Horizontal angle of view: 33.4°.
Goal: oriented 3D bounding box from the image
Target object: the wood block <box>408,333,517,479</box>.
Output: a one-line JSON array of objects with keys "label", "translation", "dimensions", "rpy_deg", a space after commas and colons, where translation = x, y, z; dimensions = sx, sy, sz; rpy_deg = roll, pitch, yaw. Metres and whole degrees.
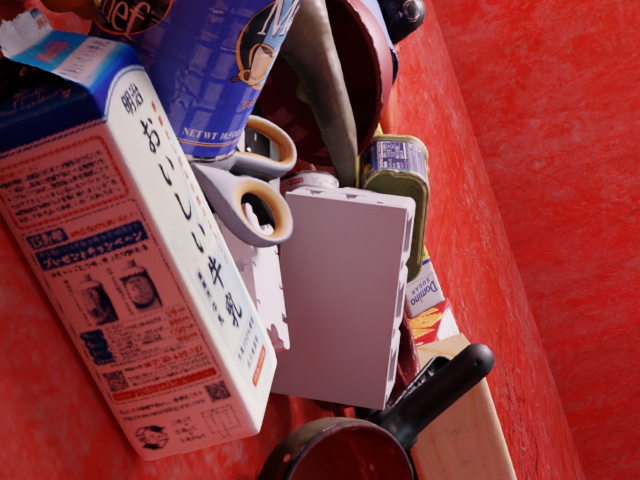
[{"label": "wood block", "translation": [0.133, 0.208, 1.032], "dimensions": [0.091, 0.090, 0.206], "rpy_deg": [-107, 179, -81]}]

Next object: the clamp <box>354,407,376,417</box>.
[{"label": "clamp", "translation": [0.057, 0.180, 0.990], "dimensions": [0.164, 0.036, 0.210], "rpy_deg": [51, 23, -75]}]

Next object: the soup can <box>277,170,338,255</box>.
[{"label": "soup can", "translation": [-0.006, 0.001, 0.898], "dimensions": [0.068, 0.068, 0.102], "rpy_deg": [50, 27, -56]}]

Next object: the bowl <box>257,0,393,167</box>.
[{"label": "bowl", "translation": [0.006, -0.144, 0.869], "dimensions": [0.055, 0.162, 0.162], "rpy_deg": [-27, 103, -40]}]

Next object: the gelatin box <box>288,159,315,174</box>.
[{"label": "gelatin box", "translation": [-0.004, -0.050, 1.030], "dimensions": [0.089, 0.030, 0.073], "rpy_deg": [18, 57, -73]}]

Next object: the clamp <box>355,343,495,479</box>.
[{"label": "clamp", "translation": [0.057, 0.140, 0.806], "dimensions": [0.039, 0.171, 0.120], "rpy_deg": [49, -4, 8]}]

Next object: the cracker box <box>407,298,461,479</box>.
[{"label": "cracker box", "translation": [0.128, 0.175, 1.187], "dimensions": [0.213, 0.072, 0.164], "rpy_deg": [-48, 120, -71]}]

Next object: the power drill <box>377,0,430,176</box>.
[{"label": "power drill", "translation": [0.072, -0.156, 1.086], "dimensions": [0.184, 0.057, 0.188], "rpy_deg": [-153, -122, -77]}]

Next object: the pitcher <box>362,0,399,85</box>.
[{"label": "pitcher", "translation": [-0.017, -0.248, 1.014], "dimensions": [0.144, 0.149, 0.243], "rpy_deg": [4, 59, -30]}]

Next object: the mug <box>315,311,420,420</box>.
[{"label": "mug", "translation": [0.034, 0.107, 0.898], "dimensions": [0.093, 0.081, 0.117], "rpy_deg": [56, 23, -48]}]

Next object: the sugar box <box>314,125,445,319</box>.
[{"label": "sugar box", "translation": [0.048, -0.021, 0.963], "dimensions": [0.176, 0.048, 0.093], "rpy_deg": [66, -17, -15]}]

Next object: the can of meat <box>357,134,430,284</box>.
[{"label": "can of meat", "translation": [0.058, -0.024, 0.860], "dimensions": [0.084, 0.057, 0.102], "rpy_deg": [-85, 178, -66]}]

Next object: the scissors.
[{"label": "scissors", "translation": [-0.080, -0.037, 0.635], "dimensions": [0.201, 0.016, 0.096], "rpy_deg": [-7, 79, -50]}]

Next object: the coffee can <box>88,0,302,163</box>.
[{"label": "coffee can", "translation": [-0.066, -0.128, 0.583], "dimensions": [0.102, 0.140, 0.103], "rpy_deg": [22, 25, -11]}]

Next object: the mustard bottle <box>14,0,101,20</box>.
[{"label": "mustard bottle", "translation": [-0.164, -0.178, 0.537], "dimensions": [0.191, 0.058, 0.096], "rpy_deg": [53, 19, -53]}]
